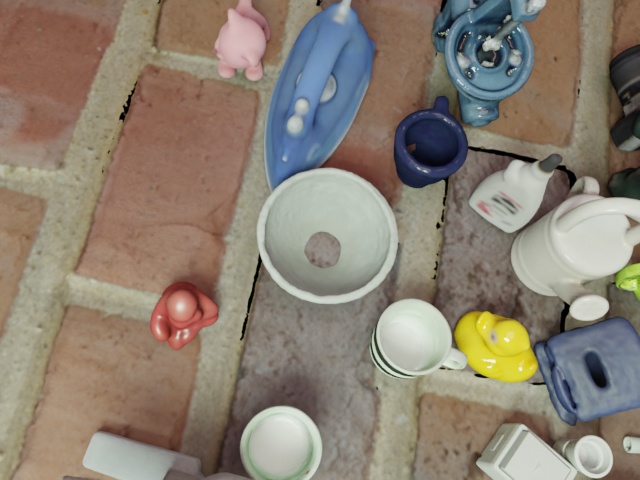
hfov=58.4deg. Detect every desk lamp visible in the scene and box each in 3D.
[{"bbox_3d":[-0.152,0.256,0.522,0.203,0.213,0.118,16,71,-1],"label":"desk lamp"}]

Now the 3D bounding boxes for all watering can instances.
[{"bbox_3d":[0.311,0.005,0.666,0.101,0.194,0.173,-8,74,-9],"label":"watering can"}]

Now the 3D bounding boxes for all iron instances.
[{"bbox_3d":[-0.007,-0.186,0.716,0.118,0.141,0.258,20,71,0],"label":"iron"}]

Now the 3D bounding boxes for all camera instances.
[{"bbox_3d":[0.481,-0.211,0.804,0.143,0.101,0.137,-13,74,-10],"label":"camera"}]

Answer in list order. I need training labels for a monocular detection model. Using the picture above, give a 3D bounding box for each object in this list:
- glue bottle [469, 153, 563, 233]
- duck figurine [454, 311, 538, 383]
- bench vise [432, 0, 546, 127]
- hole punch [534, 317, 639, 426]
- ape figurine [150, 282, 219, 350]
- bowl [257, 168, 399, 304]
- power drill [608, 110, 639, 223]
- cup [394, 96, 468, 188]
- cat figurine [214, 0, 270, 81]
[{"bbox_3d":[0.243,-0.064,0.691,0.078,0.173,0.037,33,72,5],"label":"glue bottle"},{"bbox_3d":[0.217,0.122,0.675,0.104,0.086,0.077,39,72,6],"label":"duck figurine"},{"bbox_3d":[0.204,-0.278,0.729,0.121,0.219,0.207,-23,77,-13],"label":"bench vise"},{"bbox_3d":[0.323,0.156,0.675,0.101,0.091,0.108,-15,75,-11],"label":"hole punch"},{"bbox_3d":[-0.153,0.079,0.641,0.078,0.092,0.076,-2,73,-7],"label":"ape figurine"},{"bbox_3d":[0.006,0.002,0.694,0.167,0.074,0.167,2,72,-6],"label":"bowl"},{"bbox_3d":[0.473,-0.082,0.706,0.229,0.208,0.076,29,72,3],"label":"power drill"},{"bbox_3d":[0.135,-0.118,0.736,0.091,0.095,0.118,17,71,-1],"label":"cup"},{"bbox_3d":[-0.100,-0.268,0.743,0.067,0.117,0.128,5,72,-5],"label":"cat figurine"}]
